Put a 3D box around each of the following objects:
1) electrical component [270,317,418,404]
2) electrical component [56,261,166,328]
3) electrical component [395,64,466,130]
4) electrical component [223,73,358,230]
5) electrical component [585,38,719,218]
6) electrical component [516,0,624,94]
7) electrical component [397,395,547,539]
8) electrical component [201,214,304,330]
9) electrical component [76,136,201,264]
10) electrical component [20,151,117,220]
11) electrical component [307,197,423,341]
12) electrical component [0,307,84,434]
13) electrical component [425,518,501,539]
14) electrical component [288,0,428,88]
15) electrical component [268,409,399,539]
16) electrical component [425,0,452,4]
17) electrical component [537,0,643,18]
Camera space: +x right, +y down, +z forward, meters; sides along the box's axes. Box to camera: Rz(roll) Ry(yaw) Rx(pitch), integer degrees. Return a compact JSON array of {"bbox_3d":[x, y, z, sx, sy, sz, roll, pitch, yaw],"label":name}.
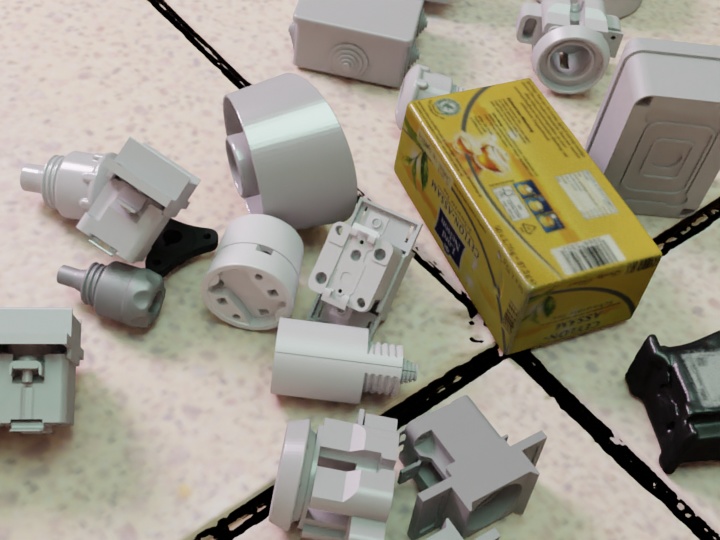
[{"bbox_3d":[-0.008,0.053,0.608,0.081,0.043,0.043,7,49,-2],"label":"electrical component"},{"bbox_3d":[-0.147,0.011,0.629,0.061,0.035,0.035,16,50,8],"label":"electrical component"},{"bbox_3d":[0.058,-0.116,0.761,0.062,0.048,0.048,15,49,-5],"label":"electrical component"},{"bbox_3d":[-0.048,-0.071,0.672,0.064,0.099,0.099,-16,54,-13],"label":"electrical component"},{"bbox_3d":[0.201,-0.094,0.719,0.078,0.113,0.057,5,52,-4],"label":"electrical component"},{"bbox_3d":[0.159,-0.171,0.814,0.078,0.058,0.057,9,47,-2],"label":"electrical component"},{"bbox_3d":[0.055,0.105,0.575,0.081,0.042,0.063,-21,55,-25],"label":"electrical component"},{"bbox_3d":[-0.062,0.000,0.638,0.055,0.055,0.047,11,46,1],"label":"electrical component"},{"bbox_3d":[-0.129,-0.038,0.625,0.042,0.081,0.063,33,91,-2],"label":"electrical component"},{"bbox_3d":[-0.180,-0.053,0.672,0.062,0.048,0.048,10,49,9],"label":"electrical component"},{"bbox_3d":[0.000,0.000,0.633,0.042,0.064,0.081,23,91,13],"label":"electrical component"},{"bbox_3d":[-0.211,0.053,0.559,0.121,0.078,0.063,1,79,-8],"label":"electrical component"},{"bbox_3d":[0.039,0.164,0.522,0.081,0.042,0.063,-23,59,-25],"label":"electrical component"},{"bbox_3d":[0.000,-0.187,0.809,0.100,0.048,0.099,13,49,2],"label":"electrical component"},{"bbox_3d":[-0.014,0.108,0.552,0.057,0.058,0.078,11,49,-3],"label":"electrical component"},{"bbox_3d":[0.038,-0.262,0.846,0.100,0.099,0.048,8,36,-2],"label":"electrical component"},{"bbox_3d":[0.192,-0.265,0.895,0.108,0.060,0.108,4,49,-5],"label":"electrical component"}]
